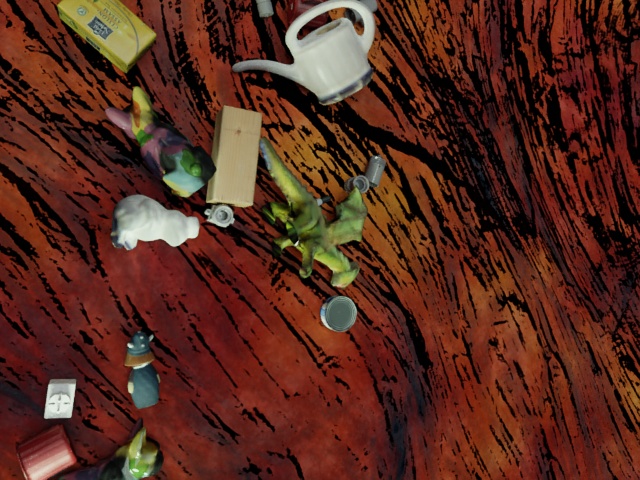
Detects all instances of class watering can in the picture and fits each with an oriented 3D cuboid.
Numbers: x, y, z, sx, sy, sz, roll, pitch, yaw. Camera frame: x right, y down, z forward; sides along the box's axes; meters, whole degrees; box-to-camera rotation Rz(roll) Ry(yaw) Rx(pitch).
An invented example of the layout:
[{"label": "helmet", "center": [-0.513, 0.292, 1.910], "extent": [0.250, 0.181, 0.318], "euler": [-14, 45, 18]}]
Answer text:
[{"label": "watering can", "center": [-0.015, -0.421, 1.229], "extent": [0.347, 0.220, 0.106], "euler": [-29, 30, 5]}]

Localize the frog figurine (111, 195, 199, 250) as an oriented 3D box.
[{"label": "frog figurine", "center": [-0.334, -0.041, 1.053], "extent": [0.160, 0.125, 0.135], "euler": [-15, -24, -5]}]

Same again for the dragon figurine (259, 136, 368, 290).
[{"label": "dragon figurine", "center": [0.004, -0.061, 1.213], "extent": [0.245, 0.406, 0.122], "euler": [-19, 16, -32]}]
